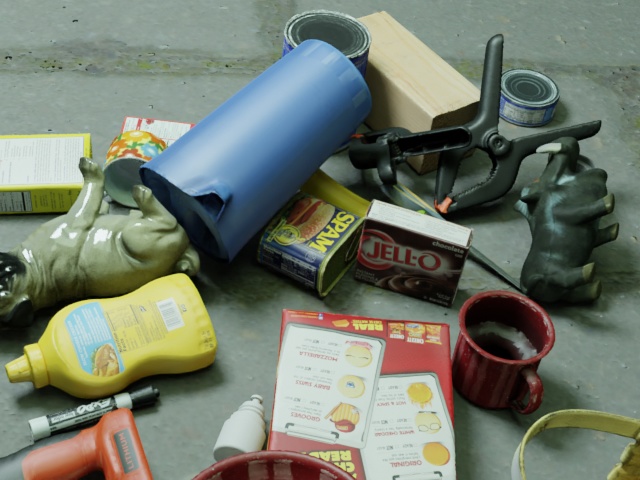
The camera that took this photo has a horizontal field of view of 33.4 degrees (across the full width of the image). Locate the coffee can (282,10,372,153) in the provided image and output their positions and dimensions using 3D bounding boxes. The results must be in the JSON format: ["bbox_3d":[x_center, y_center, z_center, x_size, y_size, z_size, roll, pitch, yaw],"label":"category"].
[{"bbox_3d":[0.002,-0.188,1.276,0.102,0.140,0.103,4,44,-4],"label":"coffee can"}]

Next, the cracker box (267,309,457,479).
[{"bbox_3d":[0.036,0.168,0.968,0.164,0.072,0.213,5,45,-1],"label":"cracker box"}]

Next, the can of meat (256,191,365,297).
[{"bbox_3d":[-0.007,0.001,1.144,0.084,0.057,0.102,25,46,20],"label":"can of meat"}]

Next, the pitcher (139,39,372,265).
[{"bbox_3d":[-0.065,-0.099,1.134,0.149,0.145,0.242,35,69,32],"label":"pitcher"}]

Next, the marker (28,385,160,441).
[{"bbox_3d":[-0.206,0.157,0.982,0.121,0.020,0.020,-15,49,-22],"label":"marker"}]

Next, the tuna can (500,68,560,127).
[{"bbox_3d":[0.268,-0.187,1.389,0.086,0.034,0.086,4,44,-4],"label":"tuna can"}]

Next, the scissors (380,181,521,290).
[{"bbox_3d":[0.139,-0.009,1.171,0.202,0.016,0.096,42,13,31],"label":"scissors"}]

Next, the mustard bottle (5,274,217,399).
[{"bbox_3d":[-0.201,0.099,1.012,0.191,0.058,0.096,-16,63,-22],"label":"mustard bottle"}]

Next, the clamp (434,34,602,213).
[{"bbox_3d":[0.212,-0.108,1.226,0.164,0.036,0.210,33,89,-2],"label":"clamp"}]

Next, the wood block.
[{"bbox_3d":[0.103,-0.186,1.325,0.090,0.091,0.206,-22,51,-27],"label":"wood block"}]

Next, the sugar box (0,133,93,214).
[{"bbox_3d":[-0.342,-0.073,1.179,0.176,0.048,0.093,-3,45,-6],"label":"sugar box"}]

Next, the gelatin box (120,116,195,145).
[{"bbox_3d":[-0.191,-0.107,1.246,0.089,0.030,0.073,6,45,-2],"label":"gelatin box"}]

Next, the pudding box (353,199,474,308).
[{"bbox_3d":[0.097,0.014,1.119,0.113,0.090,0.039,15,44,7],"label":"pudding box"}]

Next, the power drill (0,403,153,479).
[{"bbox_3d":[-0.233,0.220,0.886,0.187,0.057,0.184,-10,48,-18],"label":"power drill"}]

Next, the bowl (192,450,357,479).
[{"bbox_3d":[-0.035,0.235,0.812,0.162,0.055,0.162,1,33,-1],"label":"bowl"}]

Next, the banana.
[{"bbox_3d":[0.037,-0.043,1.186,0.198,0.070,0.037,25,42,28],"label":"banana"}]

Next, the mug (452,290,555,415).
[{"bbox_3d":[0.178,0.118,1.031,0.093,0.081,0.117,-15,49,-23],"label":"mug"}]

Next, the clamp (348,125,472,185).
[{"bbox_3d":[0.094,-0.107,1.220,0.120,0.039,0.172,-20,21,-15],"label":"clamp"}]
